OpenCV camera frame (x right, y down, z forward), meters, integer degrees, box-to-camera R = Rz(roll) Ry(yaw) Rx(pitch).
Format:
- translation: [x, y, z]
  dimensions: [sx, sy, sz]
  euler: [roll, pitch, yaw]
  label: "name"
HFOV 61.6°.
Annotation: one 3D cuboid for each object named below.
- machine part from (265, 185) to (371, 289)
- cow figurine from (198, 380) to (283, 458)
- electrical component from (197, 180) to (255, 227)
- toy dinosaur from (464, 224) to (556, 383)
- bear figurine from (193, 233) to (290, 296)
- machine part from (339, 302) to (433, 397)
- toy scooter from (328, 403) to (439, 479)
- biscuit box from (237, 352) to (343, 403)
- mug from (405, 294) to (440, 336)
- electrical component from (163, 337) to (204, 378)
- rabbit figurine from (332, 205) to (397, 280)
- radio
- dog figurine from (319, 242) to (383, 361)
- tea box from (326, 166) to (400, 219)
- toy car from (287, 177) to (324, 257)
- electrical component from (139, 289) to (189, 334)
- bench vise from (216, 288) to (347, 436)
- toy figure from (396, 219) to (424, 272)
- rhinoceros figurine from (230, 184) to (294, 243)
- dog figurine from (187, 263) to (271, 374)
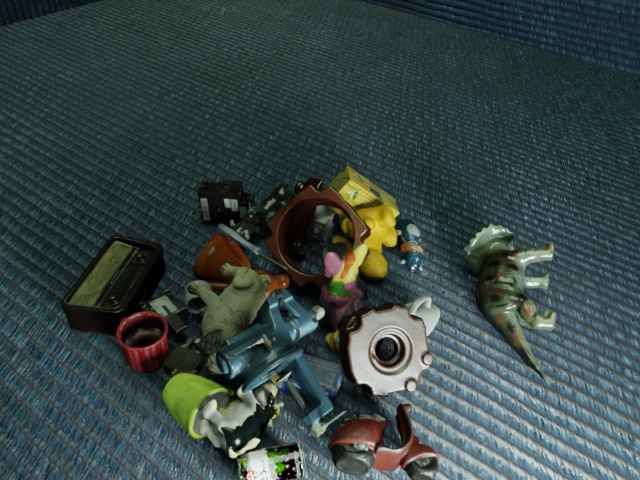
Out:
- translation: [-0.002, -0.004, 1.191]
  dimensions: [0.201, 0.087, 0.201]
  euler: [-41, 77, 2]
  label: "machine part"
- translation: [-0.116, 0.297, 0.911]
  dimensions: [0.098, 0.068, 0.167]
  euler: [36, 29, 28]
  label: "cow figurine"
- translation: [-0.232, -0.089, 1.344]
  dimensions: [0.134, 0.114, 0.058]
  euler: [6, 44, 2]
  label: "electrical component"
- translation: [0.404, 0.109, 1.169]
  dimensions: [0.192, 0.131, 0.405]
  euler: [4, 43, 19]
  label: "toy dinosaur"
- translation: [-0.173, 0.077, 1.171]
  dimensions: [0.196, 0.120, 0.132]
  euler: [29, -4, -8]
  label: "bear figurine"
- translation: [0.122, 0.202, 0.997]
  dimensions: [0.179, 0.179, 0.056]
  euler: [-9, 0, -15]
  label: "machine part"
- translation: [0.108, 0.330, 0.909]
  dimensions: [0.184, 0.075, 0.135]
  euler: [9, 41, 1]
  label: "toy scooter"
- translation: [-0.061, 0.245, 1.006]
  dimensions: [0.203, 0.059, 0.063]
  euler: [14, 41, 13]
  label: "biscuit box"
- translation: [0.200, 0.156, 1.104]
  dimensions: [0.081, 0.109, 0.107]
  euler: [29, 33, 34]
  label: "mug"
- translation: [-0.252, 0.229, 1.020]
  dimensions: [0.078, 0.045, 0.102]
  euler: [23, 44, 18]
  label: "electrical component"
- translation: [0.108, 0.014, 1.257]
  dimensions: [0.162, 0.121, 0.173]
  euler: [-2, 59, -3]
  label: "rabbit figurine"
- translation: [-0.428, 0.092, 1.145]
  dimensions: [0.131, 0.073, 0.230]
  euler: [9, 41, 6]
  label: "radio"
- translation: [0.056, 0.110, 1.054]
  dimensions: [0.108, 0.219, 0.192]
  euler: [-13, 42, -15]
  label: "dog figurine"
- translation: [0.102, -0.094, 1.331]
  dimensions: [0.169, 0.098, 0.068]
  euler: [28, 32, -28]
  label: "tea box"
- translation: [-0.044, -0.053, 1.291]
  dimensions: [0.089, 0.053, 0.202]
  euler: [18, 81, 37]
  label: "toy car"
- translation: [-0.307, 0.158, 1.096]
  dimensions: [0.075, 0.047, 0.119]
  euler: [-31, 52, -34]
  label: "electrical component"
- translation: [-0.049, 0.211, 0.911]
  dimensions: [0.223, 0.129, 0.241]
  euler: [-19, 68, -48]
  label: "bench vise"
- translation: [0.219, 0.012, 1.305]
  dimensions: [0.064, 0.057, 0.154]
  euler: [-4, 42, 0]
  label: "toy figure"
- translation: [-0.136, -0.057, 1.314]
  dimensions: [0.190, 0.112, 0.073]
  euler: [-42, 61, -17]
  label: "rhinoceros figurine"
- translation: [-0.151, 0.150, 1.008]
  dimensions: [0.172, 0.121, 0.191]
  euler: [-31, 44, -4]
  label: "dog figurine"
